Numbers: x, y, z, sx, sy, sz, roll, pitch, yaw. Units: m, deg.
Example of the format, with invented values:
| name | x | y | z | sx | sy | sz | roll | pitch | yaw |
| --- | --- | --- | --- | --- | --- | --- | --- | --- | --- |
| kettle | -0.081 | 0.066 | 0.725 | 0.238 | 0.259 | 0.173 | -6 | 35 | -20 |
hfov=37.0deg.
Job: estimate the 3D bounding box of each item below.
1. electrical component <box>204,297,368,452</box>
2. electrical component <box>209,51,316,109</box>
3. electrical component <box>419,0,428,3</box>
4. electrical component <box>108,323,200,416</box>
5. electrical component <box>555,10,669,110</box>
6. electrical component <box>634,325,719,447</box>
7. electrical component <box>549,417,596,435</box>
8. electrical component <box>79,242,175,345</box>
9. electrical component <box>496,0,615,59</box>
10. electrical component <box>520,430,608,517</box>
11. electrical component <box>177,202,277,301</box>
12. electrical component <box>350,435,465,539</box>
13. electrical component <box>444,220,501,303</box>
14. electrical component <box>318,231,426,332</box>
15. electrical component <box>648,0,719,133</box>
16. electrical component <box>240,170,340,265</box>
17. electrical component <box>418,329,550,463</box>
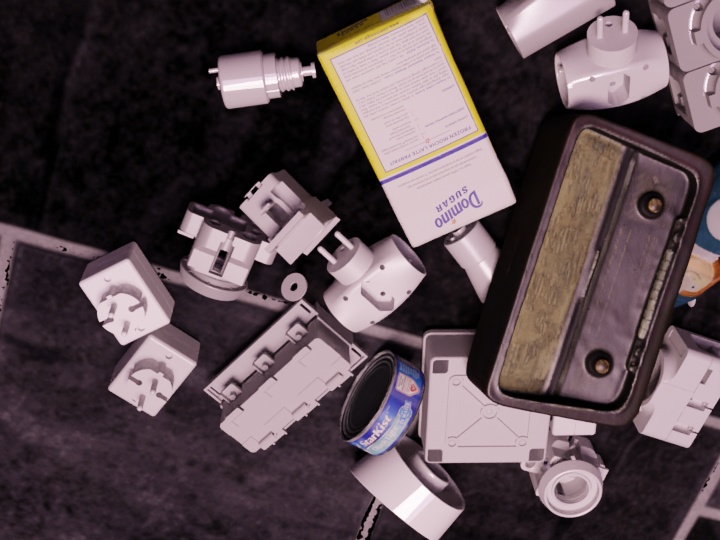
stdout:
| name | x | y | z | sx | sy | sz | roll | pitch | yaw |
| --- | --- | --- | --- | --- | --- | --- | --- | --- | --- |
| electrical component | -0.063 | 0.093 | 0.912 | 0.121 | 0.063 | 0.079 | -42 | 110 | 16 |
| electrical component | -0.073 | -0.146 | 0.812 | 0.078 | 0.040 | 0.040 | -8 | 115 | 1 |
| electrical component | 0.051 | -0.224 | 0.773 | 0.047 | 0.065 | 0.077 | -39 | 140 | 15 |
| electrical component | -0.174 | 0.089 | 0.897 | 0.047 | 0.076 | 0.065 | 35 | 109 | -17 |
| electrical component | 0.189 | -0.162 | 0.805 | 0.077 | 0.043 | 0.079 | -12 | 145 | 3 |
| electrical component | 0.275 | 0.101 | 0.939 | 0.056 | 0.050 | 0.089 | 18 | 113 | -11 |
| electrical component | 0.204 | 0.096 | 0.935 | 0.076 | 0.047 | 0.083 | 0 | 115 | -3 |
| electrical component | -0.190 | 0.027 | 0.867 | 0.047 | 0.076 | 0.065 | -25 | 114 | 9 |
| electrical component | 0.136 | -0.209 | 0.791 | 0.077 | 0.043 | 0.079 | -29 | 113 | 10 |
| electrical component | 0.186 | 0.185 | 0.971 | 0.078 | 0.057 | 0.058 | 16 | 113 | -10 |
| electrical component | -0.111 | -0.013 | 0.863 | 0.078 | 0.058 | 0.057 | 22 | 110 | -9 |
| electrical component | 0.042 | 0.193 | 0.948 | 0.099 | 0.099 | 0.064 | 41 | 101 | -19 |
| electrical component | 0.100 | -0.010 | 0.885 | 0.044 | 0.044 | 0.065 | -35 | 107 | 13 |
| electrical component | 0.000 | 0.000 | 0.880 | 0.077 | 0.043 | 0.079 | -41 | 115 | 15 |
| electrical component | 0.269 | -0.189 | 0.797 | 0.089 | 0.061 | 0.150 | -20 | 115 | 6 |
| electrical component | -0.057 | -0.044 | 0.845 | 0.064 | 0.081 | 0.042 | 46 | 107 | 3 |
| electrical component | 0.108 | 0.109 | 0.931 | 0.109 | 0.056 | 0.108 | 0 | 115 | -3 |
